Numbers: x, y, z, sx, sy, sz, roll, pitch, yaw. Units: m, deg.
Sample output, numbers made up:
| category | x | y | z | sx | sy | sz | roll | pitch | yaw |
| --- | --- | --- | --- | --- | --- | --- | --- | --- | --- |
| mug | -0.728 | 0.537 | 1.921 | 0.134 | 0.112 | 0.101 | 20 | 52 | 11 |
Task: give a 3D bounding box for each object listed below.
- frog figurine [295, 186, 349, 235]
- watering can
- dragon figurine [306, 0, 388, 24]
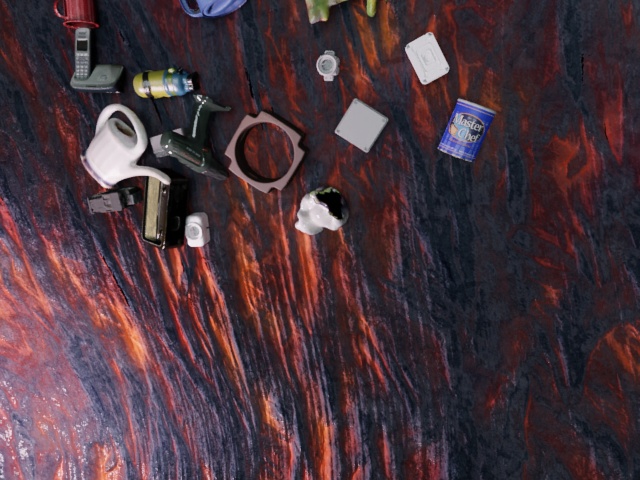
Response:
| category | x | y | z | sx | sy | sz | roll | pitch | yaw |
| --- | --- | --- | --- | --- | --- | --- | --- | --- | --- |
| frog figurine | 0.004 | -0.074 | 1.475 | 0.137 | 0.125 | 0.156 | 29 | 143 | -7 |
| watering can | -0.570 | -0.235 | 1.491 | 0.222 | 0.104 | 0.352 | -43 | 68 | 19 |
| dragon figurine | 0.098 | -0.712 | 1.267 | 0.242 | 0.124 | 0.405 | 27 | 106 | -9 |
